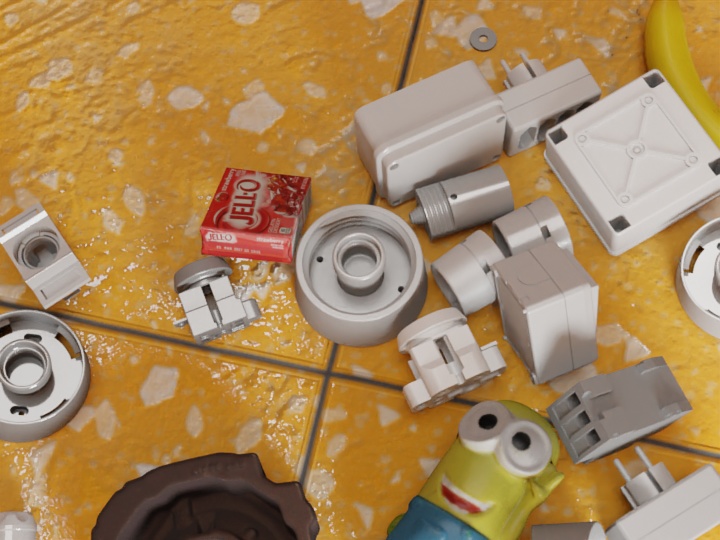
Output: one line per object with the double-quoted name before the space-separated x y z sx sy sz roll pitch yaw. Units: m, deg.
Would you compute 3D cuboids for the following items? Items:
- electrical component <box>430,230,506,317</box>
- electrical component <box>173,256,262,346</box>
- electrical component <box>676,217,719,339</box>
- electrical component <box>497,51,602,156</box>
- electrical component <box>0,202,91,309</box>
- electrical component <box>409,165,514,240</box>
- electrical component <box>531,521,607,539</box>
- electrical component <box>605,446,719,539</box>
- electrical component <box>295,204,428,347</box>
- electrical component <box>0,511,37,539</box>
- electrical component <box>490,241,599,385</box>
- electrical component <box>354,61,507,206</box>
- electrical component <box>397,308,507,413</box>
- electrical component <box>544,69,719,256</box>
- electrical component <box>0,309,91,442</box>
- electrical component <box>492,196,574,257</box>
"electrical component" 0.088 0.004 0.843 0.047 0.055 0.055 -32 70 -7
"electrical component" -0.118 0.023 0.847 0.066 0.048 0.055 -21 76 -7
"electrical component" 0.299 0.006 0.842 0.099 0.064 0.099 -5 71 14
"electrical component" 0.146 -0.151 0.906 0.083 0.047 0.075 -25 70 -8
"electrical component" -0.248 -0.007 0.853 0.042 0.063 0.081 -34 71 -10
"electrical component" 0.079 -0.053 0.871 0.081 0.043 0.043 -17 68 -5
"electrical component" 0.142 0.220 0.732 0.064 0.099 0.099 1 68 9
"electrical component" 0.214 0.164 0.776 0.083 0.047 0.075 -29 70 -10
"electrical component" 0.000 0.000 0.843 0.108 0.060 0.108 -1 68 2
"electrical component" -0.254 0.208 0.782 0.035 0.035 0.061 -5 70 0
"electrical component" 0.143 0.036 0.810 0.061 0.096 0.061 -21 40 -7
"electrical component" 0.058 -0.110 0.877 0.113 0.078 0.057 -25 66 -8
"electrical component" 0.063 0.065 0.817 0.078 0.058 0.057 -23 72 -7
"electrical component" 0.221 -0.086 0.864 0.109 0.056 0.108 -30 70 0
"electrical component" -0.259 0.081 0.831 0.099 0.064 0.099 4 69 -11
"electrical component" 0.136 -0.025 0.852 0.047 0.055 0.055 -23 69 -3
